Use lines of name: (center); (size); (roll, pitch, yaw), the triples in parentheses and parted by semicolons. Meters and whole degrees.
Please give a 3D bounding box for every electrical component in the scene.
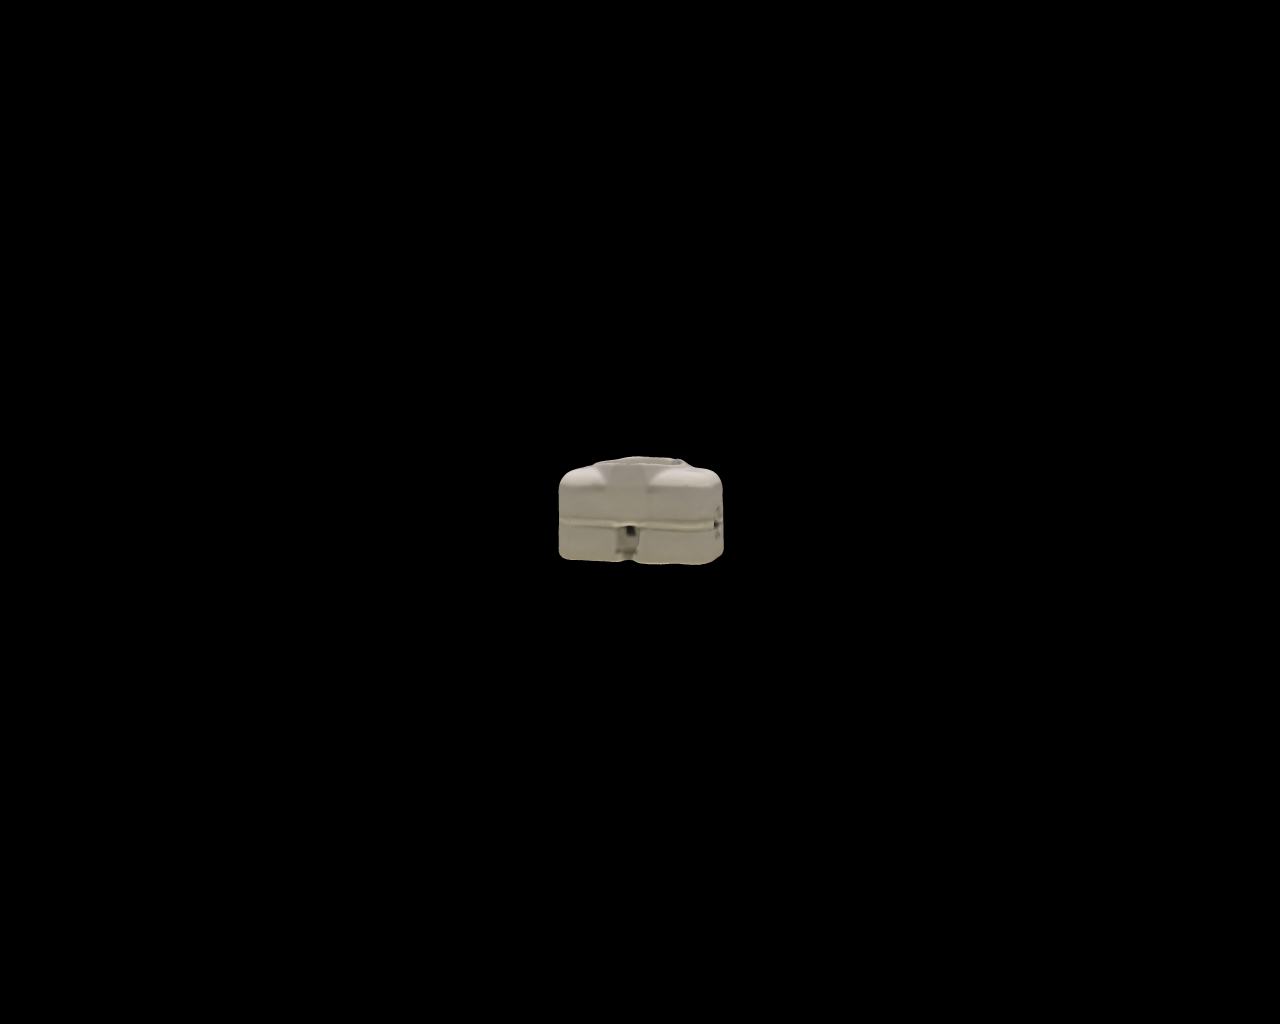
electrical component: (0.001, -0.003, 0.650); (0.095, 0.059, 0.054); (2, 8, 18)
